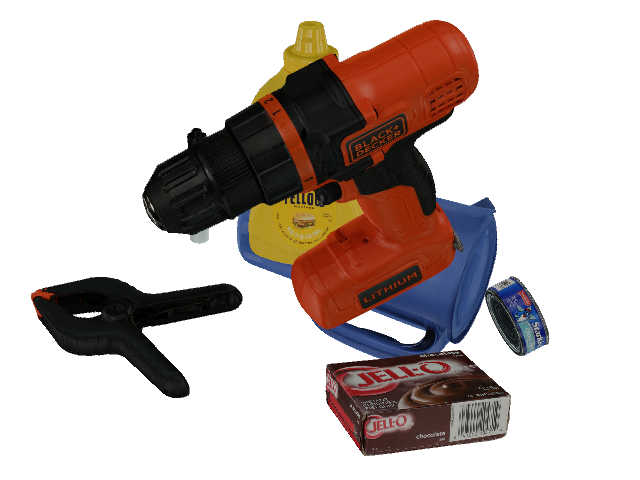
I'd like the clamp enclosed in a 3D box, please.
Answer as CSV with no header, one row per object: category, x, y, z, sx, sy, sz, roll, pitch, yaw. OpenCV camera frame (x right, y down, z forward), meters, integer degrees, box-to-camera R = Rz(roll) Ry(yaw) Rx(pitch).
clamp,-0.151,0.061,0.874,0.172,0.039,0.120,18,38,21

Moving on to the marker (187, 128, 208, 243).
marker,-0.122,-0.054,1.058,0.020,0.121,0.020,1,29,-1

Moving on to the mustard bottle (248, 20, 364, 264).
mustard bottle,-0.008,-0.074,0.824,0.096,0.192,0.058,6,29,9

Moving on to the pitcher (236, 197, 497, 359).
pitcher,0.041,0.012,1.040,0.243,0.145,0.149,17,22,20

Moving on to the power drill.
power drill,0.006,-0.021,0.597,0.184,0.057,0.187,-26,-30,-5

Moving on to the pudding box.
pudding box,0.069,0.116,0.780,0.113,0.039,0.090,-2,17,-17

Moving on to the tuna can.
tuna can,0.219,0.085,1.196,0.033,0.086,0.086,-26,3,-7
